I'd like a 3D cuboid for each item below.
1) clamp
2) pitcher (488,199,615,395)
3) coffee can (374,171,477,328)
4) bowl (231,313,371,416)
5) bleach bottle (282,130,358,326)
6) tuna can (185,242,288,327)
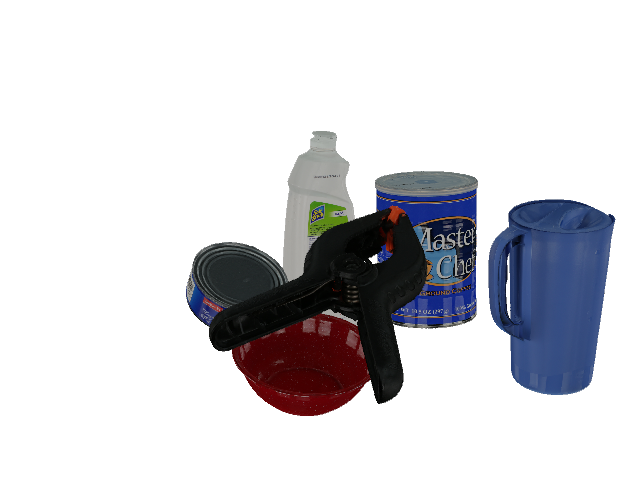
[{"bbox_3d":[0.026,0.036,0.663,0.120,0.039,0.171,26,44,22],"label":"clamp"},{"bbox_3d":[0.300,0.077,1.397,0.149,0.243,0.144,5,21,15],"label":"pitcher"},{"bbox_3d":[0.108,0.007,1.083,0.103,0.140,0.103,-2,13,0],"label":"coffee can"},{"bbox_3d":[-0.016,0.143,1.169,0.162,0.055,0.162,3,28,-2],"label":"bowl"},{"bbox_3d":[0.005,-0.009,1.309,0.102,0.251,0.068,-7,20,-30],"label":"bleach bottle"},{"bbox_3d":[-0.073,0.042,0.926,0.086,0.034,0.086,13,38,-11],"label":"tuna can"}]
